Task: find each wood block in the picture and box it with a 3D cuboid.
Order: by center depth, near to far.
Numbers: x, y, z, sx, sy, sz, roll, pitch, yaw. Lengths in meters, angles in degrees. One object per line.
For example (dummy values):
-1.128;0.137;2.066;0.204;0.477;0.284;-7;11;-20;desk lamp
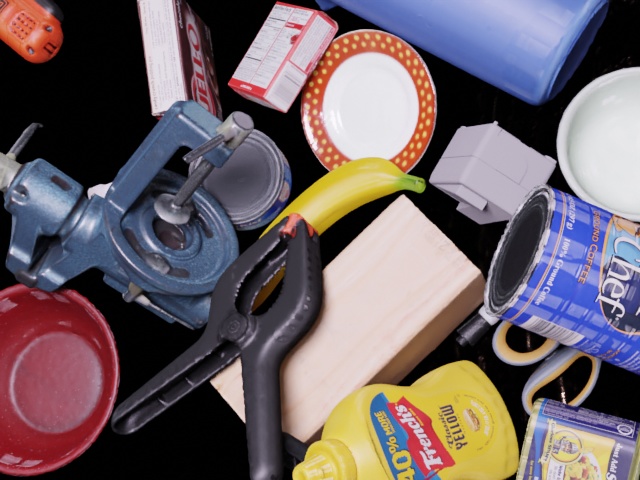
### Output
0.027;0.074;0.839;0.206;0.090;0.090;-44;71;2;wood block

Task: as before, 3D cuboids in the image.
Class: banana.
-0.006;-0.011;0.883;0.198;0.037;0.069;-38;33;13;banana

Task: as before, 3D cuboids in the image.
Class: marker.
0.155;0.041;0.853;0.121;0.020;0.020;-44;72;1;marker

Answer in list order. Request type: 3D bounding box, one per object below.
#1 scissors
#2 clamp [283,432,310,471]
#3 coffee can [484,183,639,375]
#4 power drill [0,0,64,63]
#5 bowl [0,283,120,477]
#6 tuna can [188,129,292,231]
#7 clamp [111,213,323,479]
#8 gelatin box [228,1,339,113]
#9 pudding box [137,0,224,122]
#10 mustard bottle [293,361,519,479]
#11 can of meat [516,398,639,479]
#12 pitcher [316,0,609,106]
0.217;0.051;0.837;0.096;0.016;0.202;40;89;16;scissors
0.029;0.210;0.780;0.171;0.039;0.120;14;72;-27;clamp
0.203;0.032;0.763;0.140;0.103;0.103;22;83;-6;coffee can
-0.273;-0.283;1.008;0.184;0.057;0.187;40;92;15;power drill
-0.236;0.119;0.911;0.162;0.055;0.162;-3;77;13;bowl
-0.068;-0.052;0.919;0.086;0.033;0.086;-3;77;13;tuna can
-0.049;0.078;0.782;0.165;0.036;0.210;21;73;41;clamp
-0.032;-0.158;0.916;0.089;0.030;0.073;-59;34;-2;gelatin box
-0.119;-0.147;0.922;0.039;0.090;0.113;-14;75;11;pudding box
0.058;0.149;0.768;0.058;0.191;0.096;-36;69;45;mustard bottle
0.191;0.174;0.789;0.084;0.057;0.102;13;95;18;can of meat
0.107;-0.219;0.859;0.243;0.149;0.145;33;88;14;pitcher
